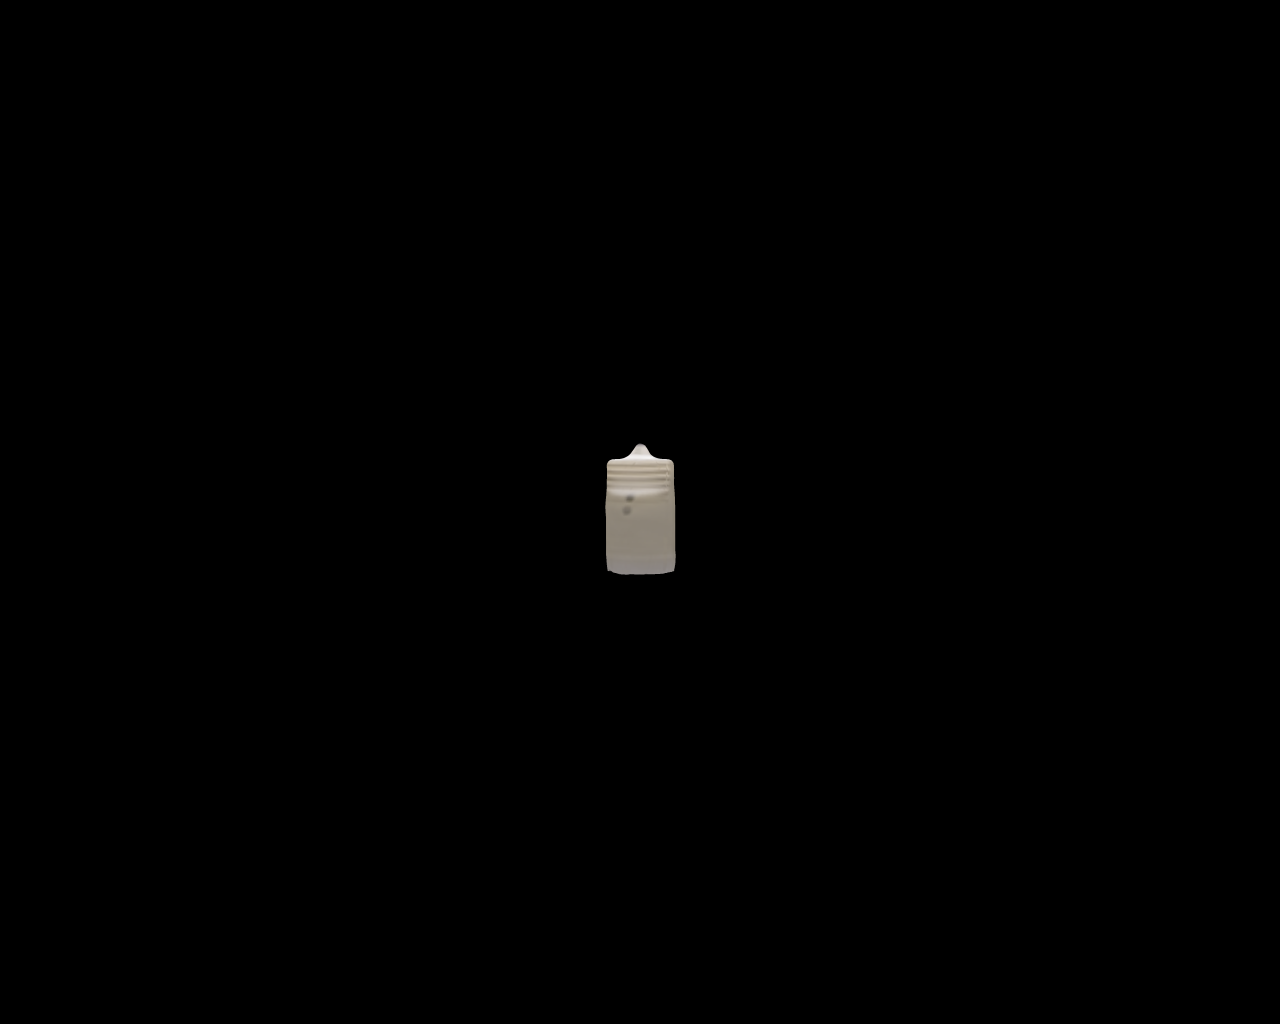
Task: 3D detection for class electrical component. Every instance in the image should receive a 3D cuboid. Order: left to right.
[{"bbox_3d":[0.001,-0.003,0.650,0.043,0.081,0.043,0,2,0],"label":"electrical component"}]
